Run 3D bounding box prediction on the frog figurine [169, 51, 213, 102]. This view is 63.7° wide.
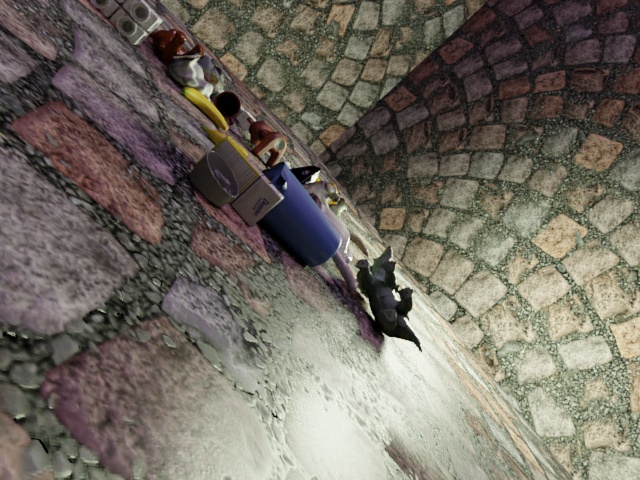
[{"bbox_3d":[-0.402,-0.500,1.612,0.139,0.123,0.156,-134,-146,-59],"label":"frog figurine"}]

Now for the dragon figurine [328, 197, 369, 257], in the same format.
[{"bbox_3d":[0.006,-0.092,1.825,0.415,0.120,0.243,50,26,20],"label":"dragon figurine"}]

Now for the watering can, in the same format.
[{"bbox_3d":[0.020,-0.007,1.440,0.222,0.103,0.354,46,13,-22],"label":"watering can"}]
